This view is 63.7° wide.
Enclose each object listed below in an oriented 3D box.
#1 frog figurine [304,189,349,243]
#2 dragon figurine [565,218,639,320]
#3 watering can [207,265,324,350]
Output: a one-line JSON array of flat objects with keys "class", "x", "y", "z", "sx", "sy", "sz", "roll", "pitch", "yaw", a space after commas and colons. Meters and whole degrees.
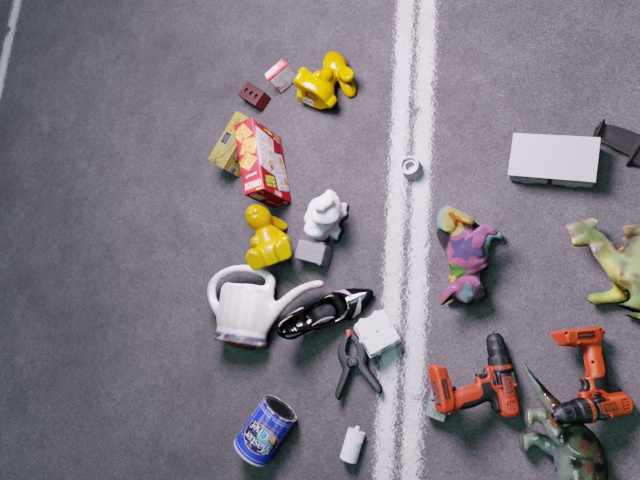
[{"class": "frog figurine", "x": 0.004, "y": -0.068, "z": 1.351, "sx": 0.124, "sy": 0.158, "sz": 0.137, "roll": 34, "pitch": 93, "yaw": 25}, {"class": "dragon figurine", "x": 0.718, "y": 0.061, "z": 1.078, "sx": 0.412, "sy": 0.120, "sz": 0.245, "roll": 19, "pitch": 77, "yaw": 16}, {"class": "watering can", "x": -0.163, "y": 0.184, "z": 1.389, "sx": 0.348, "sy": 0.103, "sz": 0.226, "roll": 4, "pitch": 81, "yaw": 23}]
